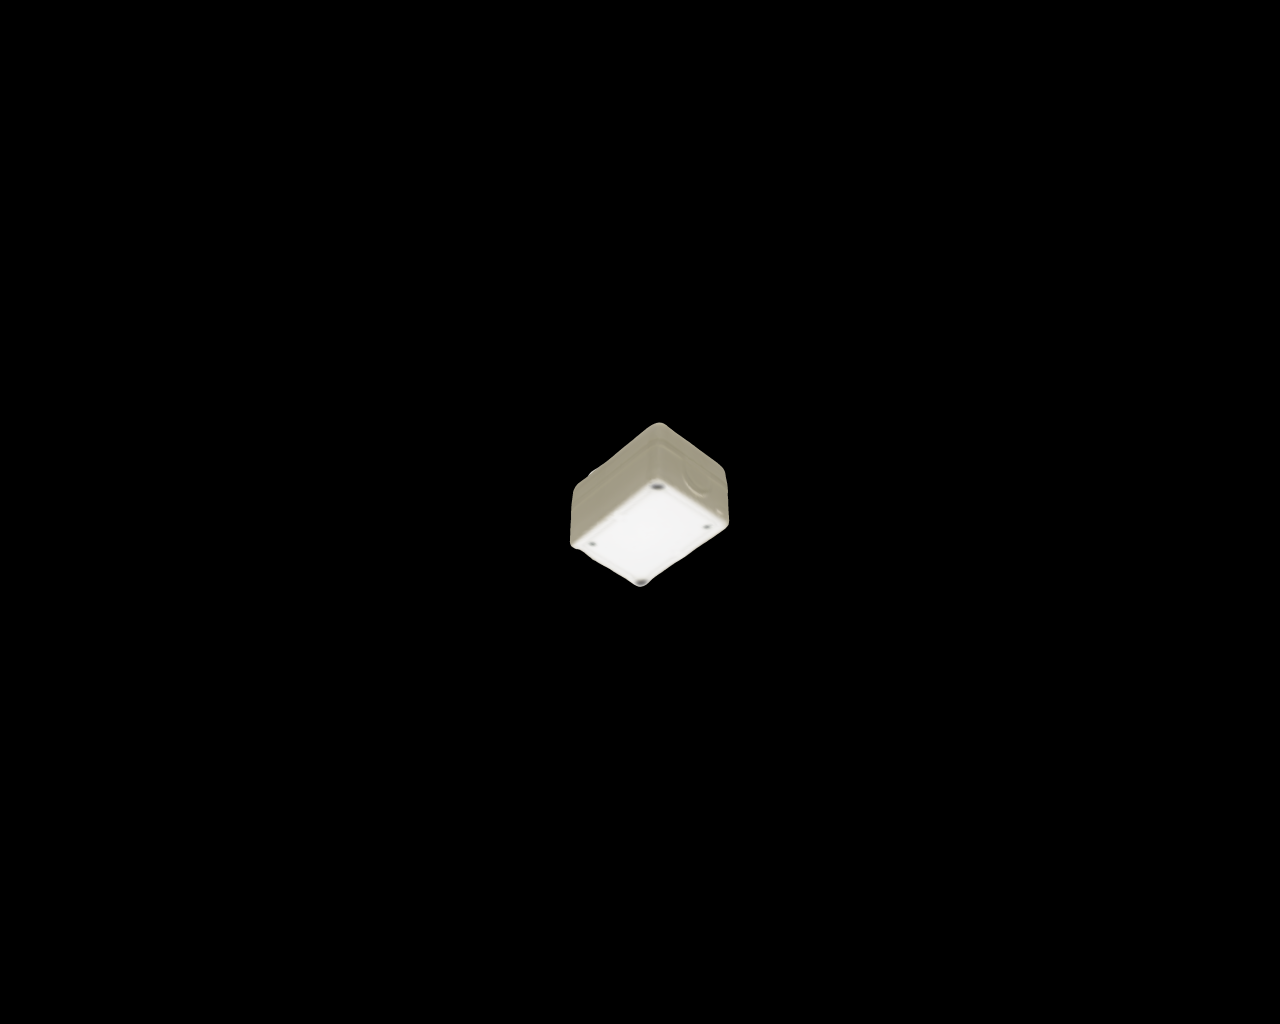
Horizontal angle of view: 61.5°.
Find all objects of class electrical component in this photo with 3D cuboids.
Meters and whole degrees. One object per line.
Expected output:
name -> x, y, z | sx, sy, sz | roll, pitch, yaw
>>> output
electrical component -> 0.001, -0.003, 0.650 | 0.061, 0.061, 0.096 | 33, -54, -29
